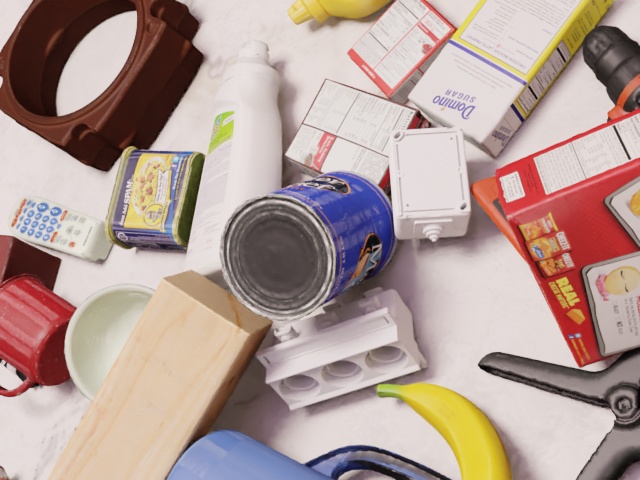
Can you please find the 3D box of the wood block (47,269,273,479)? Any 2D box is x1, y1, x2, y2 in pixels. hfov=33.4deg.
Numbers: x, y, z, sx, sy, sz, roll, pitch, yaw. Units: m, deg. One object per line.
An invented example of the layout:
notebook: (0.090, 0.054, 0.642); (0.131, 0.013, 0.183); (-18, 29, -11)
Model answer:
wood block: (-0.136, 0.139, 0.914); (0.090, 0.090, 0.206); (32, 98, 7)

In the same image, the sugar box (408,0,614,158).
sugar box: (0.168, -0.168, 0.941); (0.093, 0.048, 0.176); (39, 95, 34)

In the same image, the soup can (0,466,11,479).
soup can: (-0.306, 0.270, 1.010); (0.068, 0.068, 0.102); (-50, 57, 2)

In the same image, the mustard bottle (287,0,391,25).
mustard bottle: (0.050, -0.271, 1.036); (0.192, 0.058, 0.096); (-34, 58, 13)

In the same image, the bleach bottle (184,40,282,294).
bleach bottle: (-0.071, -0.077, 1.011); (0.103, 0.068, 0.251); (-22, 57, 52)

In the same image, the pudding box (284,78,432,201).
pudding box: (0.034, -0.091, 0.987); (0.114, 0.039, 0.090); (25, 84, 31)

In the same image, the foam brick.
foam brick: (-0.317, 0.030, 1.103); (0.051, 0.078, 0.053); (5, 73, 28)

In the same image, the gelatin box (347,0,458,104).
gelatin box: (0.080, -0.181, 1.000); (0.089, 0.030, 0.073); (-45, 57, 10)

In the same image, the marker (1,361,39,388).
marker: (-0.329, 0.120, 1.110); (0.121, 0.020, 0.020); (29, 86, 33)

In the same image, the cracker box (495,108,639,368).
cracker box: (0.252, -0.017, 0.756); (0.214, 0.164, 0.072); (-23, 35, 14)

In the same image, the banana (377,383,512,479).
banana: (0.108, 0.166, 0.816); (0.069, 0.037, 0.198); (-24, 32, -5)

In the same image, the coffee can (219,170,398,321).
coffee can: (-0.006, 0.001, 0.892); (0.103, 0.140, 0.103); (5, 103, 24)

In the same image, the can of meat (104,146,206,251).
can of meat: (-0.156, -0.040, 1.057); (0.084, 0.057, 0.102); (3, 73, 27)

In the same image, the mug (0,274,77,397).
mug: (-0.283, 0.101, 1.049); (0.082, 0.093, 0.117); (27, 74, 28)

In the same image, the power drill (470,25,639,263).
power drill: (0.218, -0.069, 0.868); (0.188, 0.057, 0.184); (-39, 55, 11)

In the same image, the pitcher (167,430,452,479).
pitcher: (-0.003, 0.236, 0.835); (0.243, 0.148, 0.145); (23, 109, 36)

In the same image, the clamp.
clamp: (0.224, 0.122, 0.803); (0.210, 0.036, 0.164); (-30, 57, 15)
